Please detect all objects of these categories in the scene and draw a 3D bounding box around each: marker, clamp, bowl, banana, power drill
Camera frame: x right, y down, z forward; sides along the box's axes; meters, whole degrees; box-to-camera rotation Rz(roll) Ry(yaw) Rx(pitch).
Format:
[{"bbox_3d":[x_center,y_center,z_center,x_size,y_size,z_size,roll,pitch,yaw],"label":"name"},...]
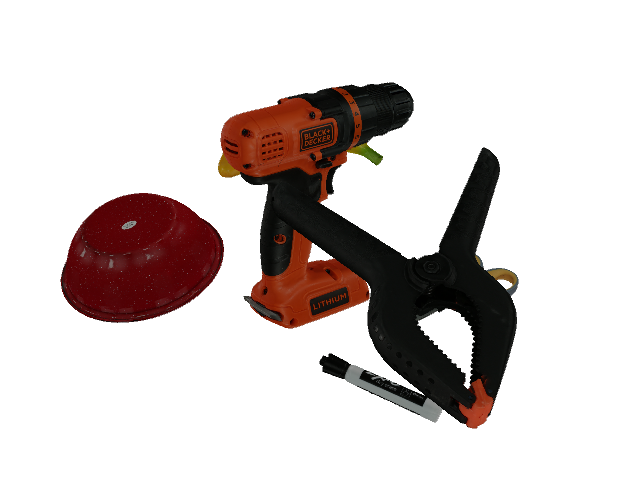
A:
[{"bbox_3d":[0.054,0.134,0.982,0.121,0.020,0.020,23,7,16],"label":"marker"},{"bbox_3d":[0.058,0.025,0.693,0.164,0.210,0.036,-6,-38,-6],"label":"clamp"},{"bbox_3d":[-0.176,0.004,1.020,0.162,0.055,0.162,-6,40,5],"label":"bowl"},{"bbox_3d":[-0.027,-0.103,1.108,0.197,0.037,0.070,-9,47,-31],"label":"banana"},{"bbox_3d":[0.002,-0.033,0.884,0.184,0.188,0.057,-17,27,-34],"label":"power drill"}]

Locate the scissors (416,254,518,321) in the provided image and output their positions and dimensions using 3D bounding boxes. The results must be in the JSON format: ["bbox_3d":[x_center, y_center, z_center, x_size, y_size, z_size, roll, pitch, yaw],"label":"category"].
[{"bbox_3d":[0.143,0.053,1.236,0.201,0.016,0.096,-10,39,-34],"label":"scissors"}]
